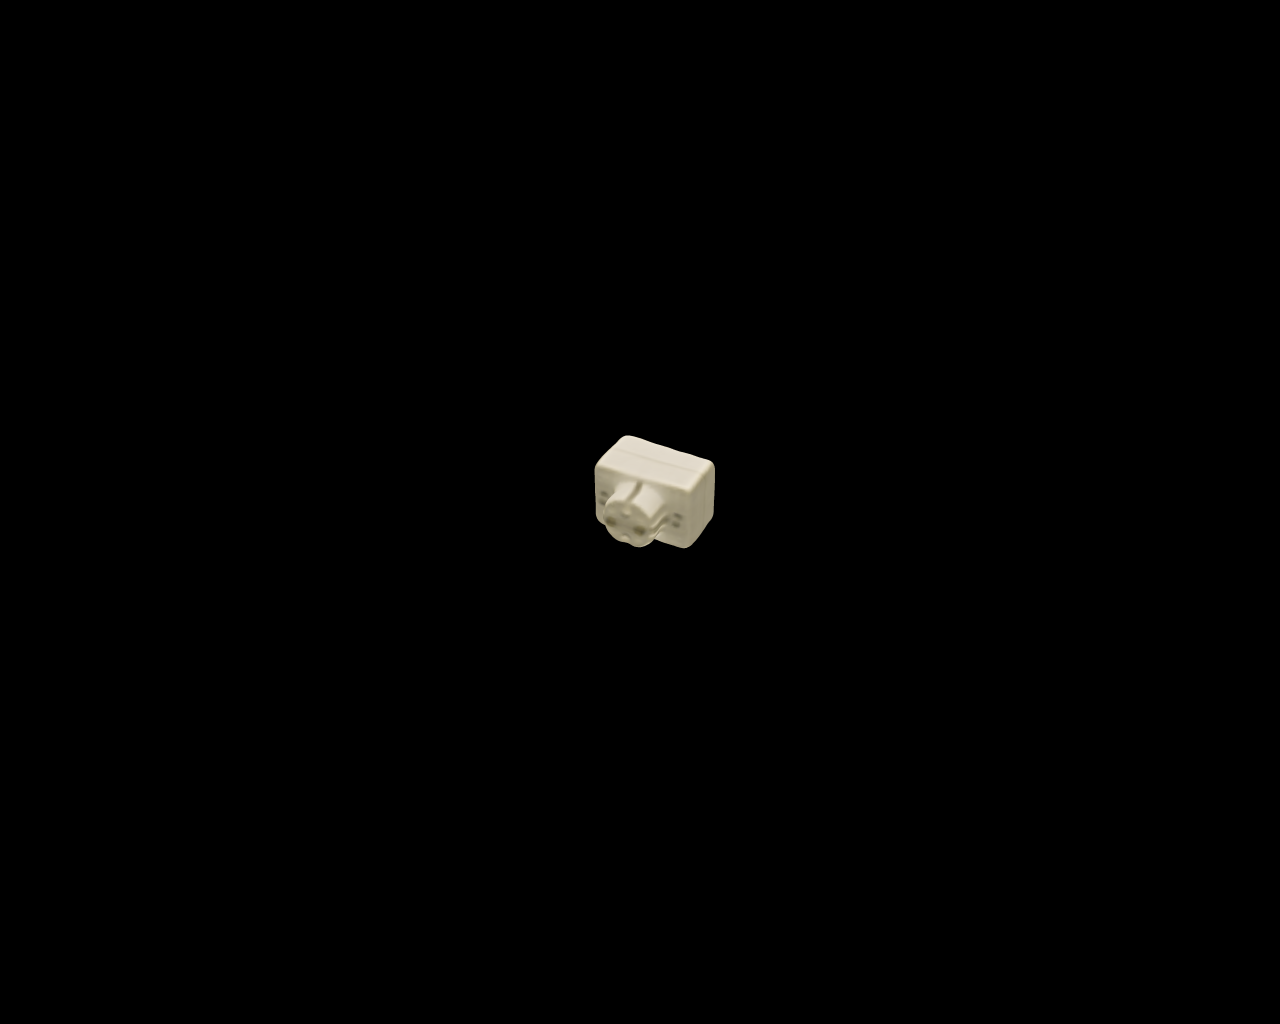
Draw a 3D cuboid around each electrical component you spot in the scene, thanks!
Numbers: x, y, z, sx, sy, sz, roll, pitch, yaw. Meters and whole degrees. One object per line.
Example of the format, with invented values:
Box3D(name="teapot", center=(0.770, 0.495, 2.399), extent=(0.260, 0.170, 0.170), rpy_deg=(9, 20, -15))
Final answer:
Box3D(name="electrical component", center=(0.001, -0.003, 0.650), extent=(0.066, 0.047, 0.077), rpy_deg=(17, 40, 22))
